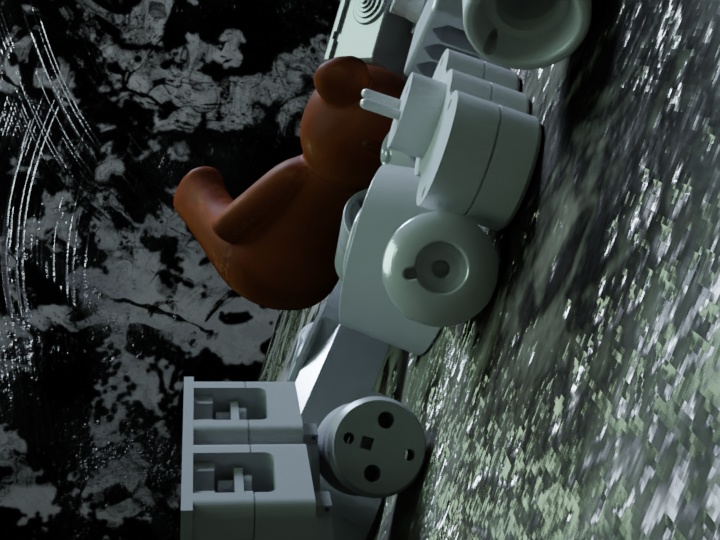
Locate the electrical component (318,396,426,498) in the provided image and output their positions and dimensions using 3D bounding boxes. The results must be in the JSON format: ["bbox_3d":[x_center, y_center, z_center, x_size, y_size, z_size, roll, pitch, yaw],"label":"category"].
[{"bbox_3d":[0.004,0.081,0.491,0.055,0.045,0.045,132,155,-76],"label":"electrical component"}]

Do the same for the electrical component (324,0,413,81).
[{"bbox_3d":[0.031,-0.172,0.774,0.048,0.100,0.099,10,82,45],"label":"electrical component"}]

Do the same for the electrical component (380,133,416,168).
[{"bbox_3d":[0.042,-0.072,0.605,0.062,0.048,0.048,134,154,-62],"label":"electrical component"}]

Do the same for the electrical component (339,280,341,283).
[{"bbox_3d":[0.000,0.000,0.815,0.065,0.044,0.044,-163,91,-80],"label":"electrical component"}]

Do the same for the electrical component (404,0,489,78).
[{"bbox_3d":[0.063,-0.155,0.632,0.065,0.047,0.076,119,168,-64],"label":"electrical component"}]

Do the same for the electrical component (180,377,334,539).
[{"bbox_3d":[-0.051,0.155,0.487,0.105,0.060,0.186,-110,22,-66],"label":"electrical component"}]

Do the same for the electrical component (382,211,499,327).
[{"bbox_3d":[0.033,0.001,0.465,0.062,0.048,0.048,91,-164,-86],"label":"electrical component"}]

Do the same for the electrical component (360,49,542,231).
[{"bbox_3d":[0.035,-0.068,0.500,0.138,0.074,0.052,-85,14,-67],"label":"electrical component"}]

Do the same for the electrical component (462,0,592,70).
[{"bbox_3d":[0.068,-0.115,0.435,0.055,0.055,0.047,114,168,-48],"label":"electrical component"}]

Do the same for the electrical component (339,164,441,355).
[{"bbox_3d":[0.027,-0.007,0.572,0.099,0.064,0.099,15,-90,-82],"label":"electrical component"}]

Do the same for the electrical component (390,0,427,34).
[{"bbox_3d":[0.052,-0.171,0.722,0.048,0.062,0.048,-162,90,-84],"label":"electrical component"}]

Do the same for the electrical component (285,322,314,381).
[{"bbox_3d":[-0.040,0.095,0.891,0.077,0.044,0.079,-82,11,-60],"label":"electrical component"}]

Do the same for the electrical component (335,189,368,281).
[{"bbox_3d":[0.013,-0.015,0.667,0.047,0.055,0.055,108,176,-50],"label":"electrical component"}]
